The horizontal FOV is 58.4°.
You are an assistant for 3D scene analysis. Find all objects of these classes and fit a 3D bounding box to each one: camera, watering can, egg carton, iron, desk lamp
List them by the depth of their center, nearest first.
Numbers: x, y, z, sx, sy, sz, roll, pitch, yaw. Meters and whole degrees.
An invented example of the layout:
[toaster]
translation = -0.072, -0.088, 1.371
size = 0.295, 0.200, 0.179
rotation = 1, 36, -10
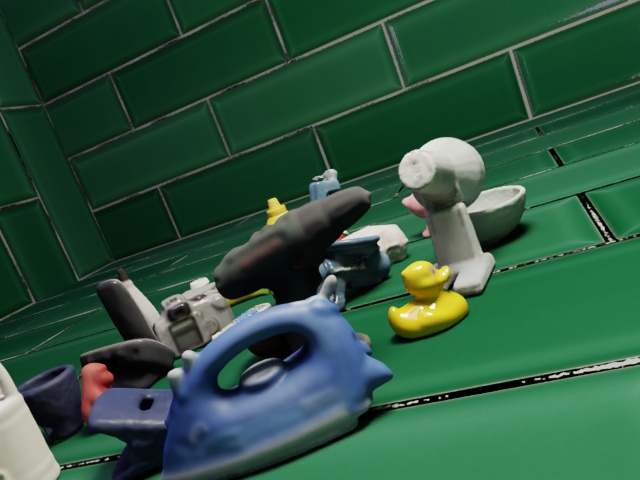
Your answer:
[iron]
translation = -0.065, 0.143, 0.591
size = 0.258, 0.141, 0.118
rotation = -22, 10, -9
[watering can]
translation = -0.409, 0.227, 0.696
size = 0.172, 0.194, 0.101
rotation = -10, 15, 46
[desk lamp]
translation = 0.190, -0.044, 0.867
size = 0.117, 0.214, 0.204
rotation = -16, 11, 28
[camera]
translation = -0.250, 0.145, 1.087
size = 0.143, 0.101, 0.136
rotation = -25, 11, -21
[egg carton]
translation = 0.104, 0.016, 1.141
size = 0.107, 0.069, 0.150
rotation = -26, 11, -27

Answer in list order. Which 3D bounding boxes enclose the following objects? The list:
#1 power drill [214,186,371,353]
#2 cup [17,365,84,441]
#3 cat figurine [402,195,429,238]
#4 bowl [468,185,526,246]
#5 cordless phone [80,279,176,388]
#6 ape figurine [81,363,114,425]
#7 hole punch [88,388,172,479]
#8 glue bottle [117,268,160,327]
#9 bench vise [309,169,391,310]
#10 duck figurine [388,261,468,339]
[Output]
[power drill]
translation = -0.012, 0.060, 0.736
size = 0.229, 0.208, 0.076
rotation = -18, 10, 14
[cup]
translation = -0.403, 0.251, 0.843
size = 0.118, 0.095, 0.091
rotation = -24, 10, -16
[cat figurine]
translation = 0.234, -0.069, 1.190
size = 0.067, 0.118, 0.127
rotation = -27, 11, -29
[bowl]
translation = 0.289, -0.034, 1.016
size = 0.167, 0.075, 0.167
rotation = -20, 10, 4
[cordless phone]
translation = -0.340, 0.158, 0.953
size = 0.147, 0.185, 0.094
rotation = -18, 11, 18
[ape figurine]
translation = -0.315, 0.221, 0.832
size = 0.076, 0.092, 0.077
rotation = -24, 10, -18
[hole punch]
translation = -0.202, 0.209, 0.667
size = 0.101, 0.091, 0.108
rotation = -22, 10, -5
[glue bottle]
translation = -0.375, 0.138, 1.170
size = 0.078, 0.173, 0.037
rotation = -17, 11, 21
[bench vise]
translation = 0.018, 0.001, 0.958
size = 0.121, 0.220, 0.208
rotation = -13, 13, 38
[duck figurine]
translation = 0.131, 0.071, 0.738
size = 0.104, 0.086, 0.077
rotation = -22, 10, -7
